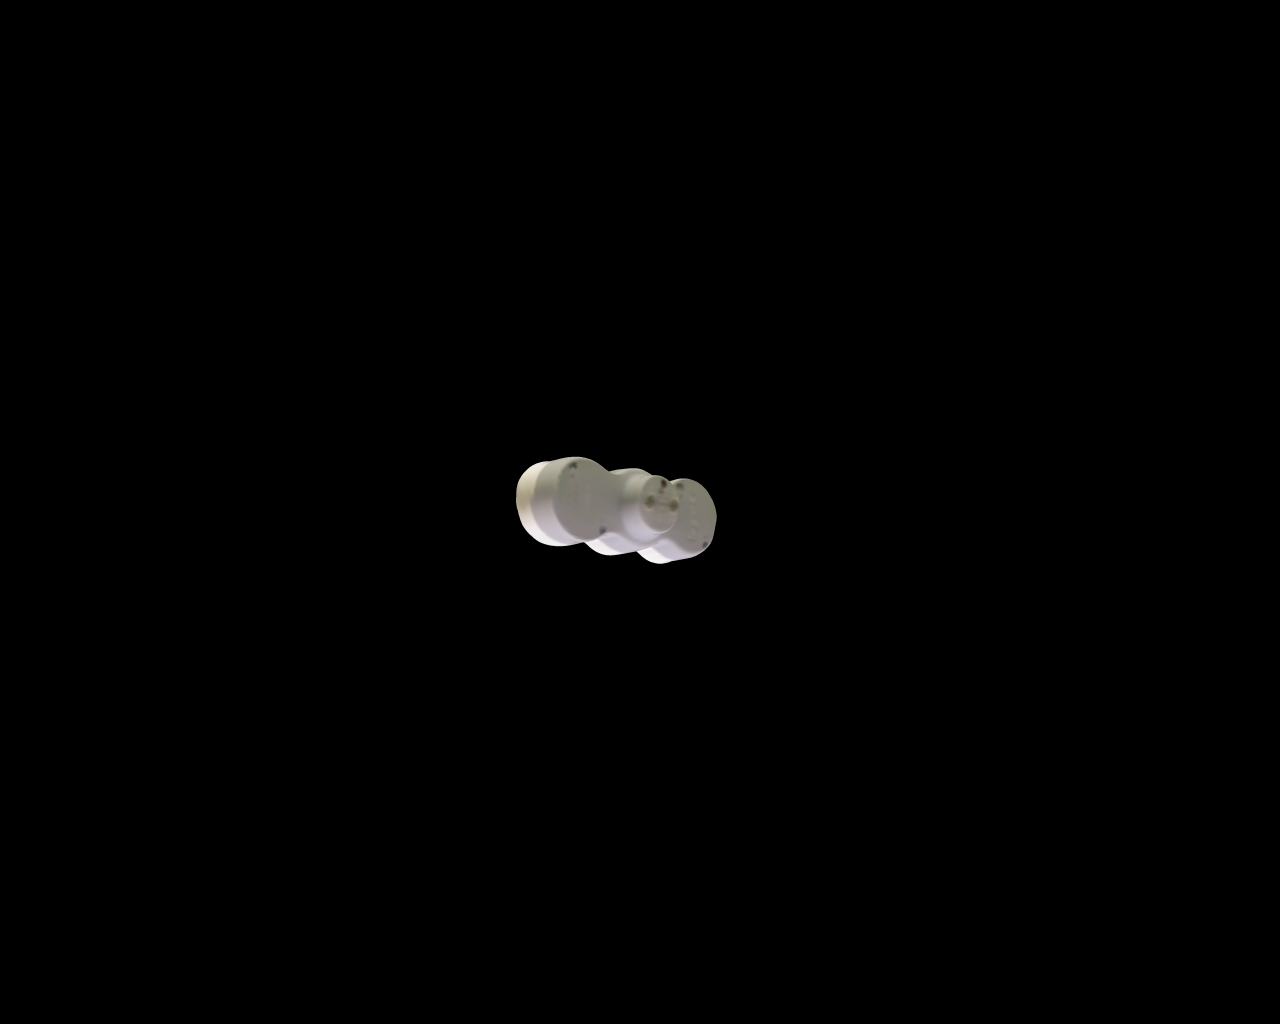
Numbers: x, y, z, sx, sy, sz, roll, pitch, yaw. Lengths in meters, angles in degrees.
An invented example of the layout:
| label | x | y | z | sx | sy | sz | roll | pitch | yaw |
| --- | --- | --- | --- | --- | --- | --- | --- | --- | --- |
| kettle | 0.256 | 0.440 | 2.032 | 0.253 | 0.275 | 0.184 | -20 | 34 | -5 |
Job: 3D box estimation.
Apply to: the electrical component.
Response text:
| label | x | y | z | sx | sy | sz | roll | pitch | yaw |
| --- | --- | --- | --- | --- | --- | --- | --- | --- | --- |
| electrical component | 0.001 | -0.003 | 0.650 | 0.138 | 0.052 | 0.073 | 11 | -16 | -42 |
